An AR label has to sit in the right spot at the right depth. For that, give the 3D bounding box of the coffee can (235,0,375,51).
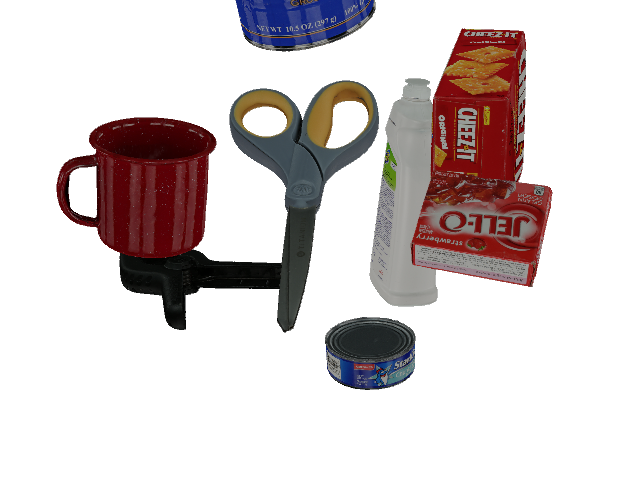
[{"bbox_3d":[-0.022,-0.222,0.759,0.103,0.140,0.103,-9,37,7],"label":"coffee can"}]

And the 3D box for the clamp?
[{"bbox_3d":[-0.142,0.039,1.067,0.210,0.036,0.164,11,21,38],"label":"clamp"}]

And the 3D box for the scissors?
[{"bbox_3d":[-0.025,-0.031,0.581,0.096,0.016,0.201,12,43,16],"label":"scissors"}]

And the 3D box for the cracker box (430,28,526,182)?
[{"bbox_3d":[0.150,-0.090,0.992,0.072,0.164,0.213,4,27,13],"label":"cracker box"}]

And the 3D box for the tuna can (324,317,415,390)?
[{"bbox_3d":[0.048,0.107,1.013,0.086,0.034,0.086,-3,23,1],"label":"tuna can"}]

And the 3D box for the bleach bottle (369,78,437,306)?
[{"bbox_3d":[0.103,-0.058,1.222,0.068,0.251,0.103,-3,23,-15],"label":"bleach bottle"}]

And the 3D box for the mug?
[{"bbox_3d":[-0.137,-0.038,0.796,0.117,0.081,0.093,-6,28,-22],"label":"mug"}]

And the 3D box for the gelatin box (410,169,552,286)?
[{"bbox_3d":[0.116,-0.011,0.765,0.089,0.073,0.030,10,-37,14],"label":"gelatin box"}]
